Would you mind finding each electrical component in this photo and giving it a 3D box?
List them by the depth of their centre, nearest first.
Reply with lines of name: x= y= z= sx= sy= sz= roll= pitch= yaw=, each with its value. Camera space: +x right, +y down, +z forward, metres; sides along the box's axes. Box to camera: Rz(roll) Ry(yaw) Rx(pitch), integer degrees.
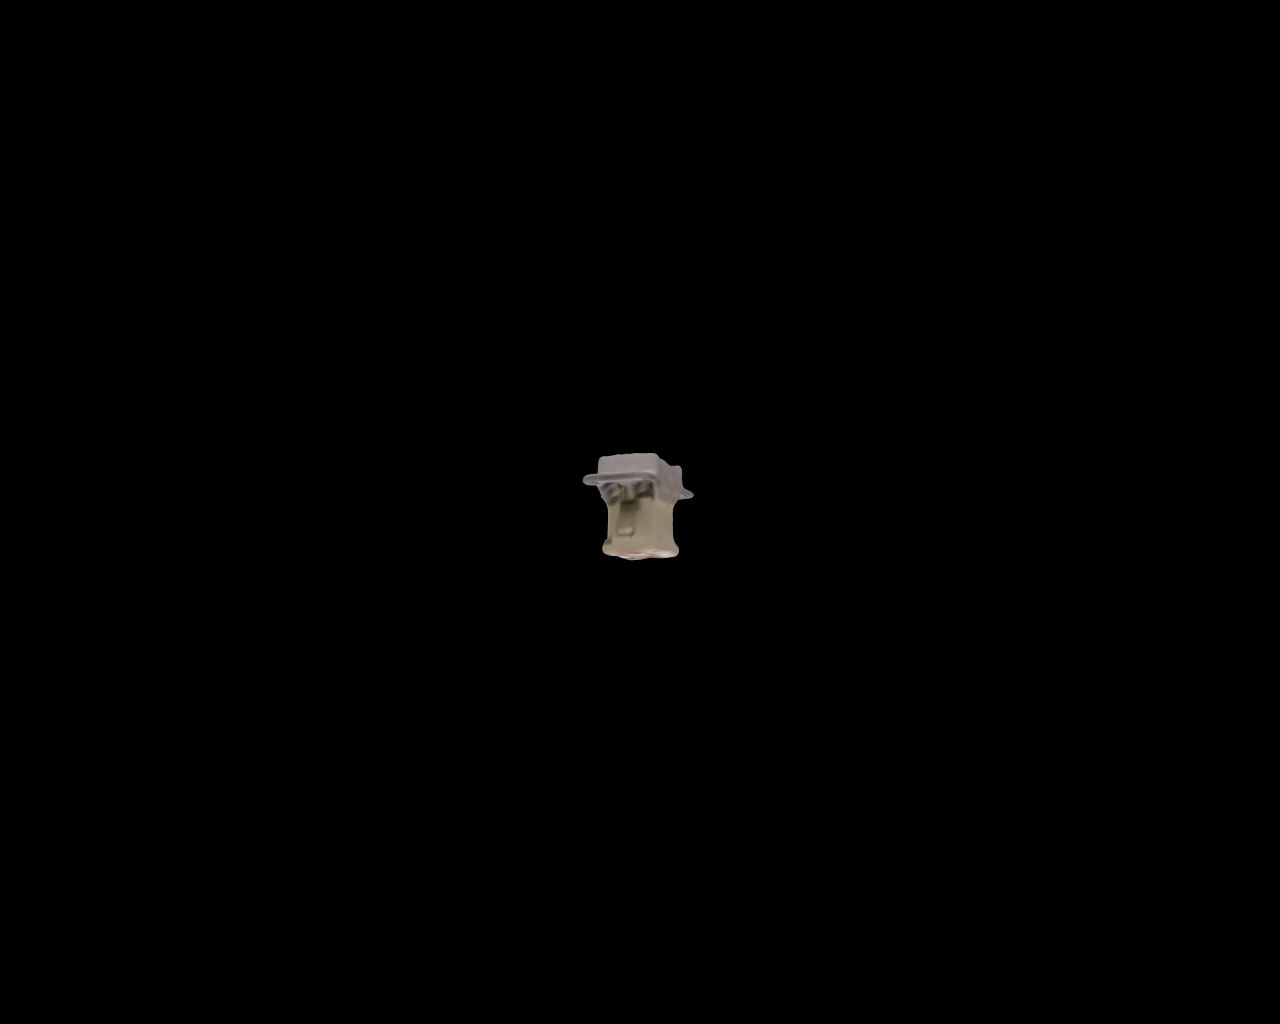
electrical component: x=0.001 y=-0.003 z=0.650 sx=0.042 sy=0.063 sz=0.081 roll=-4 pitch=-10 yaw=23
